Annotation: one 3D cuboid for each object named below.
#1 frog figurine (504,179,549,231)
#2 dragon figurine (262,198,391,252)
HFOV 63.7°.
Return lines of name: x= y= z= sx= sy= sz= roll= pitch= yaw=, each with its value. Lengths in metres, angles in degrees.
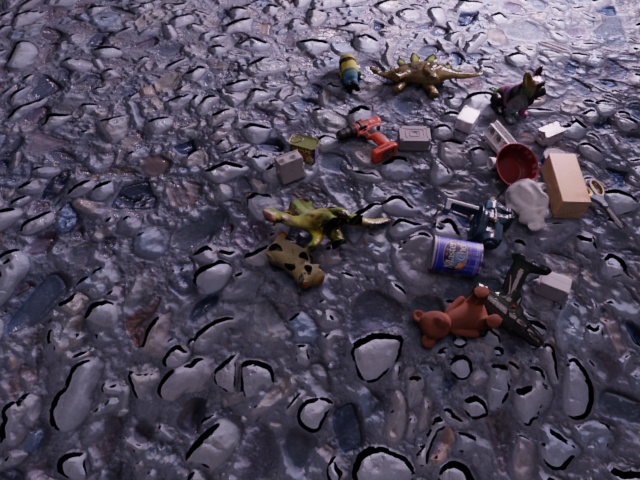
frog figurine: x=0.653 y=-0.107 z=1.629 sx=0.137 sy=0.121 sz=0.163 roll=-9 pitch=57 yaw=35
dragon figurine: x=0.005 y=-0.080 z=1.595 sx=0.412 sy=0.120 sz=0.246 roll=-8 pitch=35 yaw=-40
